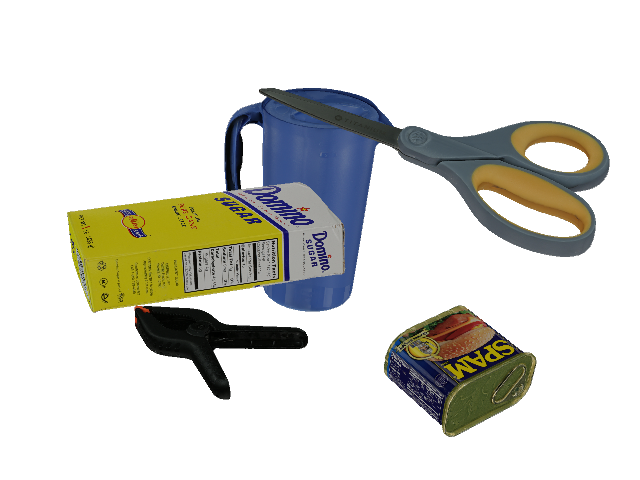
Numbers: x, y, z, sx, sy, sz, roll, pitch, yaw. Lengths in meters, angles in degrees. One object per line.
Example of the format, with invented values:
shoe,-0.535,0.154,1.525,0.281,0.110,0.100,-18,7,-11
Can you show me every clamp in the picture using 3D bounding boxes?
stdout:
clamp,-0.141,0.121,1.248,0.210,0.036,0.164,13,24,23

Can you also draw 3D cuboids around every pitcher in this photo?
pitcher,-0.018,-0.046,1.226,0.144,0.243,0.149,-19,35,-40

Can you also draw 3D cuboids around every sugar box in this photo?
sugar box,-0.080,0.001,0.740,0.176,0.048,0.093,-11,25,-16

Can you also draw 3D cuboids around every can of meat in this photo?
can of meat,0.117,0.108,0.910,0.101,0.057,0.084,-20,41,-31

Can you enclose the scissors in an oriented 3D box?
scissors,0.071,-0.059,0.588,0.202,0.016,0.096,35,57,24
